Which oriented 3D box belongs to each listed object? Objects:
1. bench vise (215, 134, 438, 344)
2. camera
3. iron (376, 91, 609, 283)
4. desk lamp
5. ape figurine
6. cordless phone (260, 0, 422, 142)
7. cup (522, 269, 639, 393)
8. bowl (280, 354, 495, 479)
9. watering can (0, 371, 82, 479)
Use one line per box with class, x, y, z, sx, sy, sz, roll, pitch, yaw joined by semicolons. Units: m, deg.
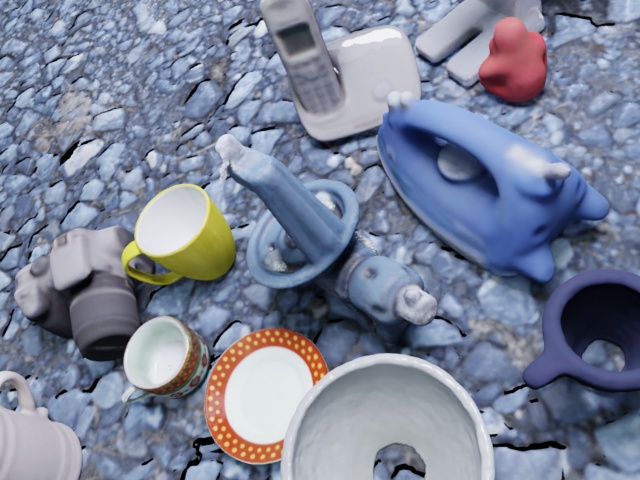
bench vise;0.009;-0.009;0.498;0.206;0.220;0.121;12;67;26
camera;-0.260;0.065;0.631;0.143;0.101;0.136;-27;56;5
iron;0.130;-0.078;0.539;0.119;0.142;0.257;-47;57;-8
desk lamp;0.191;-0.310;0.601;0.203;0.214;0.117;-40;56;-4
ape figurine;0.204;-0.197;0.606;0.077;0.092;0.076;-19;57;10
cordless phone;0.024;-0.202;0.621;0.147;0.185;0.094;-18;57;11
cup;0.210;0.089;0.444;0.118;0.095;0.091;-34;56;0
bowl;0.057;0.182;0.462;0.167;0.075;0.167;-9;60;16
watering can;-0.320;0.207;0.519;0.101;0.194;0.172;-20;57;9
